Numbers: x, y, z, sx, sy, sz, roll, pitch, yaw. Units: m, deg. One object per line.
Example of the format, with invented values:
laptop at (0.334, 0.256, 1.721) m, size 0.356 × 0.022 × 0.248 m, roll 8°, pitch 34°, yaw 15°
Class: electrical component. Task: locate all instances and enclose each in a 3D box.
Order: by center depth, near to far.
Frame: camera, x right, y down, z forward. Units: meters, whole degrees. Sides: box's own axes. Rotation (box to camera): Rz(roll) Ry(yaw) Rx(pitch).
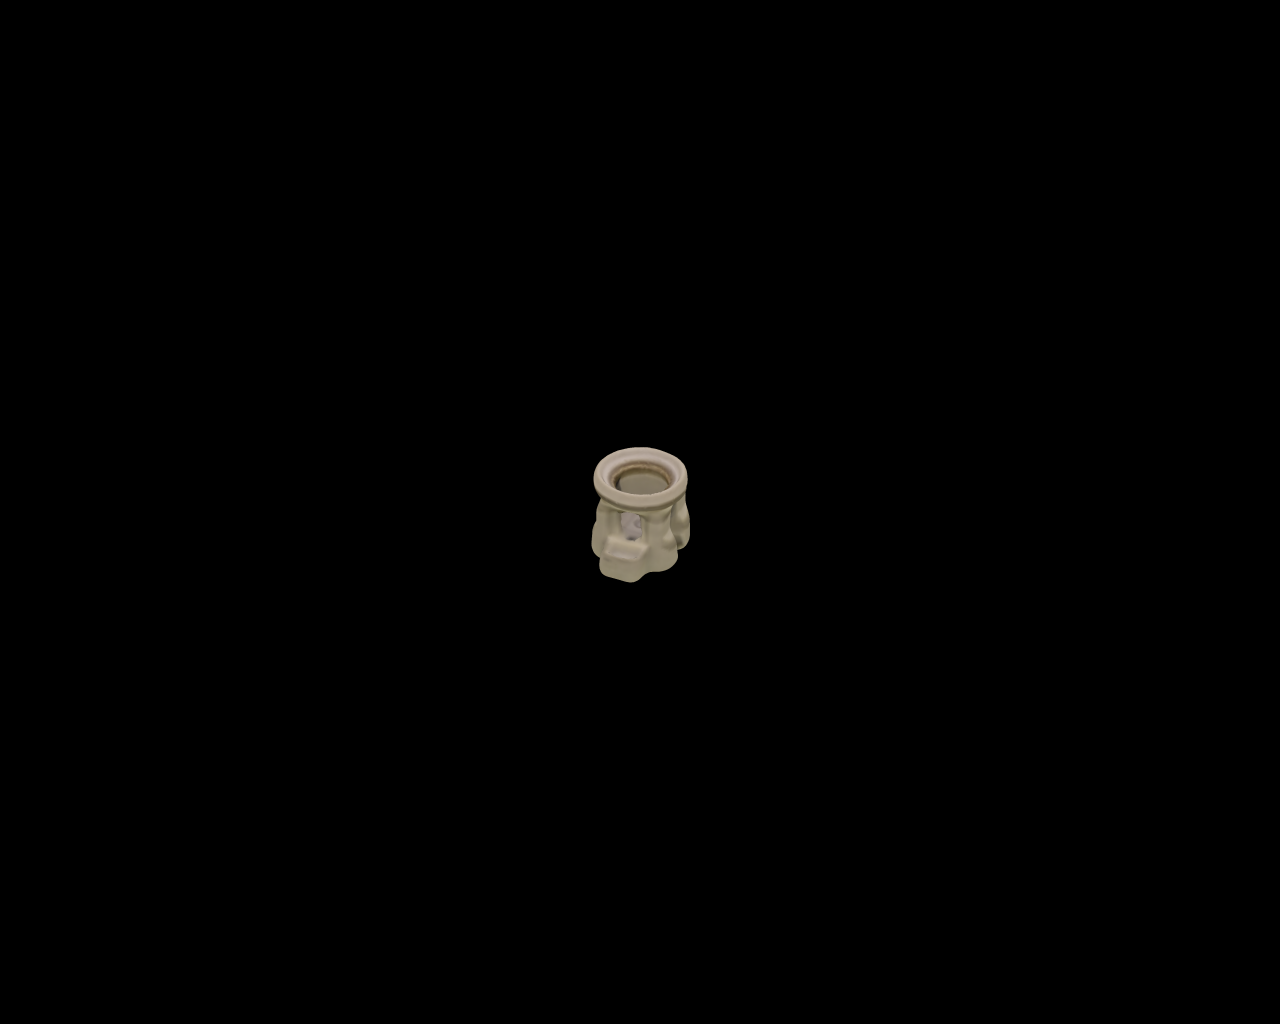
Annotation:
electrical component at (0.001, -0.003, 0.650) m, size 0.058 × 0.056 × 0.078 m, roll 13°, pitch 38°, yaw 18°
